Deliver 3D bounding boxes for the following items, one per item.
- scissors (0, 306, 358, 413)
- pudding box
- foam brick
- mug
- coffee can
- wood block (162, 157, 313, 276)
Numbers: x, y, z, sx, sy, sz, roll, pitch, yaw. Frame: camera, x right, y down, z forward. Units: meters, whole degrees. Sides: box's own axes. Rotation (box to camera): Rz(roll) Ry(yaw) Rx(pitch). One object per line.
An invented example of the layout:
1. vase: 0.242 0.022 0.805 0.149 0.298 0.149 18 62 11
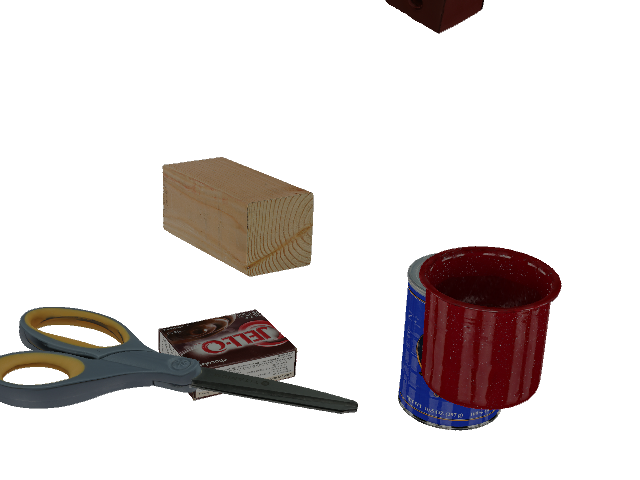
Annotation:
1. scissors: -0.090 0.076 0.558 0.202 0.016 0.096 16 29 27
2. pudding box: -0.092 0.111 1.054 0.113 0.039 0.090 -12 27 -27
3. foam brick: 0.084 -0.193 0.733 0.053 0.078 0.051 37 54 25
4. mug: 0.109 0.055 0.729 0.093 0.081 0.117 -2 26 -7
5. coffee can: 0.130 0.095 1.028 0.103 0.140 0.103 2 25 -1
6. wood block: -0.104 -0.033 1.291 0.090 0.090 0.206 -10 21 -34
